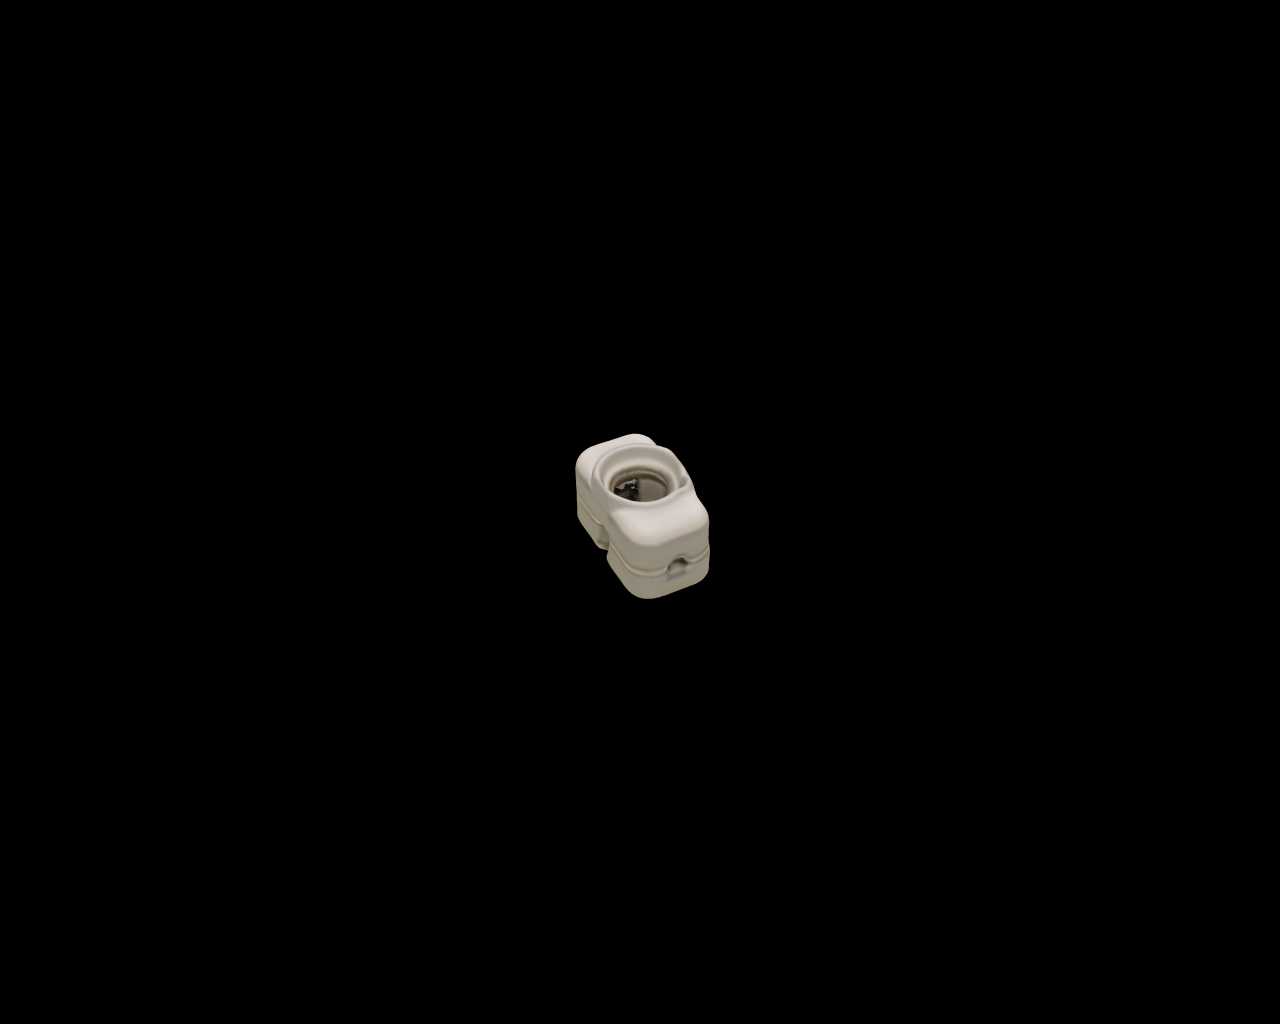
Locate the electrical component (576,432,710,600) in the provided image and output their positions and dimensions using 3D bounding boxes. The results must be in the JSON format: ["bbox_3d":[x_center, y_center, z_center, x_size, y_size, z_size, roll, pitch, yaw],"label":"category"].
[{"bbox_3d":[0.001,-0.003,0.650,0.054,0.059,0.095,-19,46,-19],"label":"electrical component"}]
